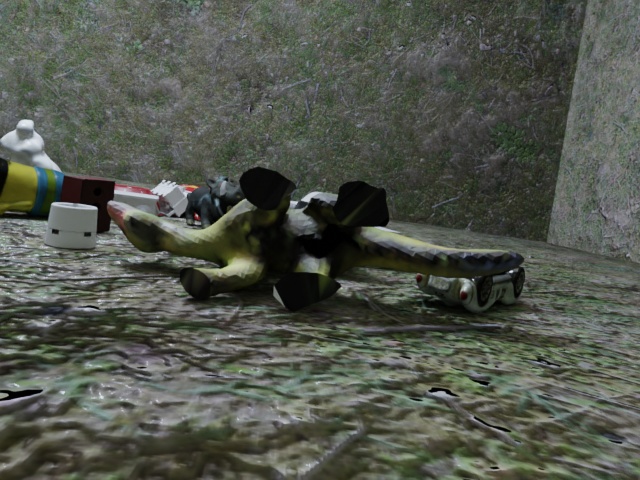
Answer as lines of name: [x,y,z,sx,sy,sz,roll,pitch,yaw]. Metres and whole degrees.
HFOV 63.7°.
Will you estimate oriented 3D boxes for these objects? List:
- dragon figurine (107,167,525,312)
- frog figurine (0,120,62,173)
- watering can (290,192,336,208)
dragon figurine: [-0.023,0.006,0.561,0.410,0.123,0.242,9,-3,-12]
frog figurine: [-0.574,-0.156,1.029,0.122,0.159,0.138,7,3,-38]
watering can: [0.004,-0.062,1.231,0.225,0.103,0.348,13,6,29]
